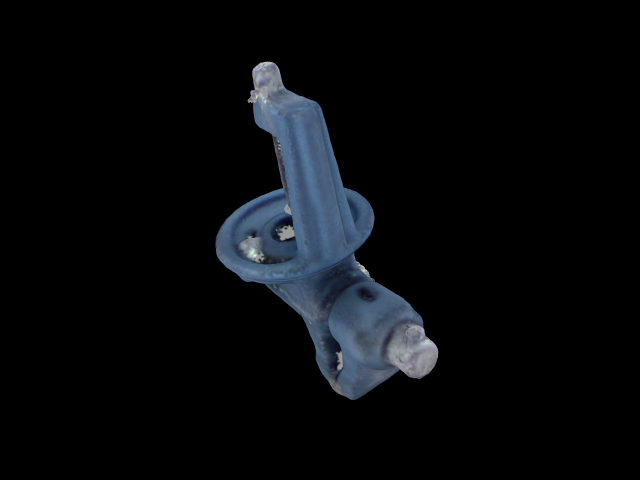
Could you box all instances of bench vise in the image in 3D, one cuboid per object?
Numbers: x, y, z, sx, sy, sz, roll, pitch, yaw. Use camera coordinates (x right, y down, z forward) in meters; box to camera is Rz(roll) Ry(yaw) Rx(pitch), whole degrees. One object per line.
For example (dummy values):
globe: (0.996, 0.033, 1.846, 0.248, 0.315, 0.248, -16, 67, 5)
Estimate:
bench vise: (0.011, -0.006, 0.407, 0.206, 0.220, 0.122, 27, 53, 23)
